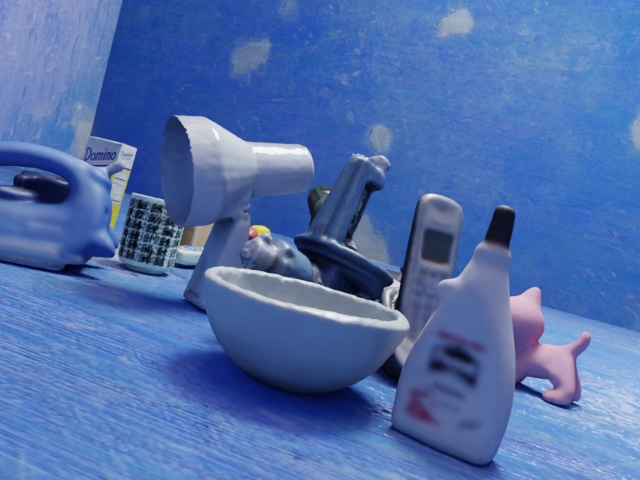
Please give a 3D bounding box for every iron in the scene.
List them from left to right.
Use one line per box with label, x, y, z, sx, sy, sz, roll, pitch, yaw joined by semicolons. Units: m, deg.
iron;-0.360;-0.053;0.665;0.259;0.141;0.118;14;2;-19

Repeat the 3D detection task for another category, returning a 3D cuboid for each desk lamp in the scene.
desk lamp;-0.097;-0.023;0.669;0.204;0.213;0.117;13;3;-34

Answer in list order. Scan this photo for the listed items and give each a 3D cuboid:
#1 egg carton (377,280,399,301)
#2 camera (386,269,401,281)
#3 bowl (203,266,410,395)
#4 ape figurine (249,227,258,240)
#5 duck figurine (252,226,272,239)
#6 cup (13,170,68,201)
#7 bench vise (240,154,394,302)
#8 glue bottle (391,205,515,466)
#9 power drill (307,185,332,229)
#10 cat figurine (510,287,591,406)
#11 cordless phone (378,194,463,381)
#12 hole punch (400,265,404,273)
egg carton;0.061;0.084;0.892;0.150;0.069;0.107;15;2;15
camera;0.166;0.089;1.029;0.136;0.101;0.144;15;2;23
bowl;-0.018;0.077;0.457;0.167;0.075;0.167;14;2;0
ape figurine;-0.125;0.023;0.927;0.077;0.092;0.076;15;2;15
duck figurine;-0.142;0.010;1.247;0.105;0.086;0.077;14;2;-14
cup;-0.412;-0.050;0.850;0.091;0.095;0.118;15;2;14
bench vise;0.016;0.005;0.608;0.121;0.220;0.208;15;2;22
glue bottle;0.106;0.060;0.399;0.077;0.173;0.037;16;2;28
power drill;-0.010;-0.018;1.218;0.076;0.208;0.229;14;2;-9
cat figurine;0.247;0.115;0.668;0.127;0.118;0.067;16;3;33
cordless phone;0.136;0.055;0.578;0.148;0.185;0.094;14;2;-23
hole punch;0.212;0.101;1.158;0.108;0.091;0.101;16;2;31
